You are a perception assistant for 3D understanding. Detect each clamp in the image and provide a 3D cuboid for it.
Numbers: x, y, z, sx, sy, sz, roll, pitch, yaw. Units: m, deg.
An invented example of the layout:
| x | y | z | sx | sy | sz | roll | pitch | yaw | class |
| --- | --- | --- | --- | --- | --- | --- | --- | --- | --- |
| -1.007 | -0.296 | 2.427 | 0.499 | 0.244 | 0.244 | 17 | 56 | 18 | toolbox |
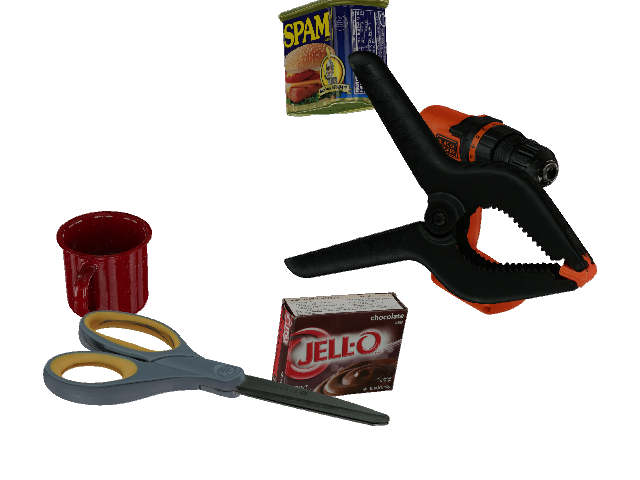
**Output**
| x | y | z | sx | sy | sz | roll | pitch | yaw | class |
| --- | --- | --- | --- | --- | --- | --- | --- | --- | --- |
| 0.081 | -0.027 | 0.701 | 0.210 | 0.165 | 0.036 | 18 | 17 | 24 | clamp |

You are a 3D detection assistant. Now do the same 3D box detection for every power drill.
| x | y | z | sx | sy | sz | roll | pitch | yaw | class |
| --- | --- | --- | --- | --- | --- | --- | --- | --- | --- |
| 0.160 | -0.027 | 1.029 | 0.057 | 0.188 | 0.185 | -16 | 27 | -25 | power drill |

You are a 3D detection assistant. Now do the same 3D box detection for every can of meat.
| x | y | z | sx | sy | sz | roll | pitch | yaw | class |
| --- | --- | --- | --- | --- | --- | --- | --- | --- | --- |
| 0.011 | -0.146 | 0.860 | 0.057 | 0.084 | 0.102 | -4 | 2 | -33 | can of meat |

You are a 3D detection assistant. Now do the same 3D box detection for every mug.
| x | y | z | sx | sy | sz | roll | pitch | yaw | class |
| --- | --- | --- | --- | --- | --- | --- | --- | --- | --- |
| -0.216 | 0.034 | 1.060 | 0.093 | 0.081 | 0.117 | 6 | 30 | 6 | mug |

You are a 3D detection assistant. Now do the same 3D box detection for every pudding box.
| x | y | z | sx | sy | sz | roll | pitch | yaw | class |
| --- | --- | --- | --- | --- | --- | --- | --- | --- | --- |
| 0.017 | 0.095 | 0.967 | 0.113 | 0.090 | 0.039 | -4 | 30 | -22 | pudding box |

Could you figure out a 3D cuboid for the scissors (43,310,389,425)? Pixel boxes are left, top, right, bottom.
| x | y | z | sx | sy | sz | roll | pitch | yaw | class |
| --- | --- | --- | --- | --- | --- | --- | --- | --- | --- |
| -0.071 | 0.084 | 0.598 | 0.202 | 0.016 | 0.096 | 19 | 30 | 30 | scissors |
